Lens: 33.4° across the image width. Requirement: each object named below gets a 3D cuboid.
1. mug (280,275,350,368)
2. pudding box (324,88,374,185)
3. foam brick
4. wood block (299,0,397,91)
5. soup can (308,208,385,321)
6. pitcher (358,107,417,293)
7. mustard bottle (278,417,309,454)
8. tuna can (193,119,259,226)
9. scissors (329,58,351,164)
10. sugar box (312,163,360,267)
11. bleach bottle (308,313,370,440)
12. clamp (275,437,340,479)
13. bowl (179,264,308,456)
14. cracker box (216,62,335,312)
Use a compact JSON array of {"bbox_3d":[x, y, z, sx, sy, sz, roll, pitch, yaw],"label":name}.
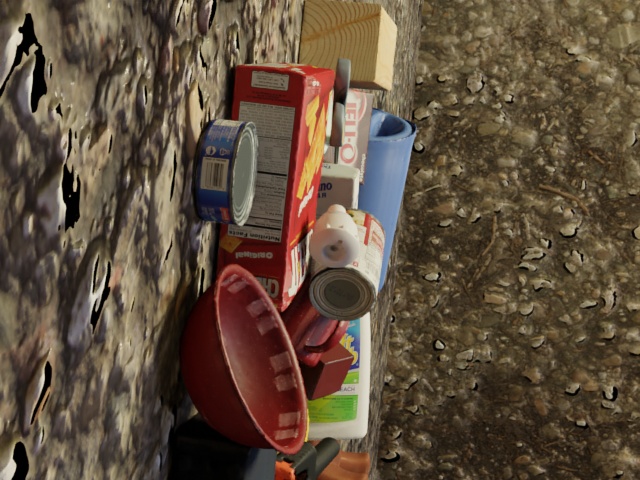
[{"bbox_3d":[-0.014,0.084,1.117,0.093,0.117,0.081,38,79,-39],"label":"mug"},{"bbox_3d":[0.014,-0.124,1.250,0.089,0.039,0.113,3,97,-37],"label":"pudding box"},{"bbox_3d":[-0.010,0.132,1.192,0.051,0.078,0.053,-7,128,-45],"label":"foam brick"},{"bbox_3d":[0.038,-0.234,1.303,0.206,0.091,0.090,-27,123,-80],"label":"wood block"},{"bbox_3d":[0.028,0.024,1.062,0.102,0.068,0.068,-77,171,-53],"label":"soup can"},{"bbox_3d":[0.037,-0.045,1.396,0.145,0.149,0.243,-100,-165,-64],"label":"pitcher"},{"bbox_3d":[-0.052,0.203,1.164,0.191,0.058,0.096,69,35,-73],"label":"mustard bottle"},{"bbox_3d":[-0.076,-0.055,0.871,0.086,0.034,0.086,7,90,-82],"label":"tuna can"},{"bbox_3d":[0.018,-0.105,1.126,0.202,0.016,0.096,94,3,-55],"label":"scissors"},{"bbox_3d":[-0.008,0.001,1.184,0.048,0.093,0.176,-65,161,-66],"label":"sugar box"},{"bbox_3d":[0.013,0.125,1.356,0.068,0.102,0.251,-101,-170,-80],"label":"bleach bottle"},{"bbox_3d":[-0.024,0.266,1.176,0.210,0.036,0.164,83,31,-60],"label":"clamp"},{"bbox_3d":[-0.068,0.104,0.864,0.162,0.055,0.162,59,17,-32],"label":"bowl"},{"bbox_3d":[-0.038,-0.055,0.994,0.164,0.072,0.214,-48,145,-77],"label":"cracker box"}]
